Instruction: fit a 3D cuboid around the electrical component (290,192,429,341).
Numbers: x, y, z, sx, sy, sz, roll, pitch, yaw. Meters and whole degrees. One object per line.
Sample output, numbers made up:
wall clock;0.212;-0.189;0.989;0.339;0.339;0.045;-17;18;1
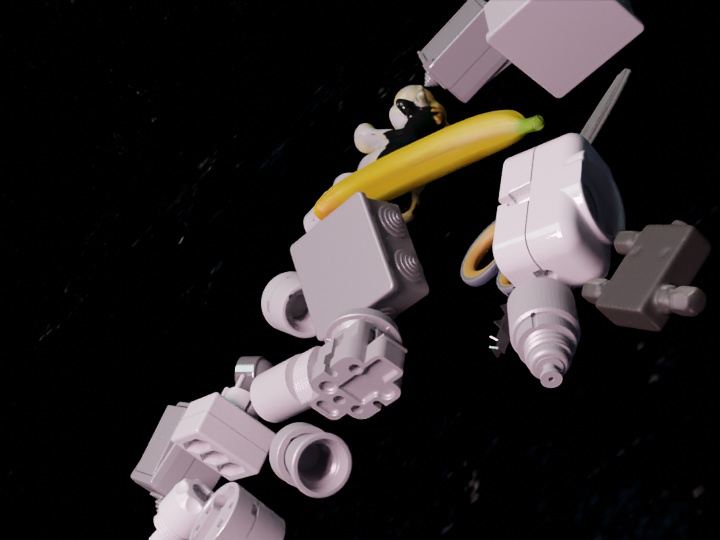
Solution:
electrical component;0.000;0.000;0.849;0.100;0.048;0.099;-37;59;34

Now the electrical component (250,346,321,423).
electrical component;-0.047;0.090;0.855;0.081;0.043;0.043;-30;29;45

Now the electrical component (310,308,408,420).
electrical component;0.000;0.065;0.776;0.078;0.058;0.057;-38;26;34

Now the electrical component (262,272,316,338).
electrical component;-0.054;0.032;0.959;0.055;0.055;0.047;-54;23;-7

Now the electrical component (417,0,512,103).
electrical component;0.102;-0.202;1.015;0.096;0.061;0.061;-46;20;15

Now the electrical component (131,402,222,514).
electrical component;-0.155;0.166;0.932;0.096;0.061;0.062;-58;21;-19

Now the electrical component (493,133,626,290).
electrical component;0.124;-0.035;0.664;0.059;0.054;0.095;-21;41;35

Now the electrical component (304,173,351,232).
electrical component;-0.011;-0.069;1.055;0.077;0.043;0.079;-38;23;33

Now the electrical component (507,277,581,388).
electrical component;0.106;0.037;0.615;0.040;0.040;0.078;-41;23;27

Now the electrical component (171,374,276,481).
electrical component;-0.105;0.123;0.890;0.047;0.066;0.076;-26;32;50

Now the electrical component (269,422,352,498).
electrical component;-0.036;0.132;0.754;0.045;0.045;0.055;-56;20;-12

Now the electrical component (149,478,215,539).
electrical component;-0.146;0.203;0.874;0.062;0.043;0.043;-48;20;13

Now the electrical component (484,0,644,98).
electrical component;0.155;-0.196;0.834;0.100;0.100;0.048;-39;36;31

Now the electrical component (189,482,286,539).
electrical component;-0.086;0.187;0.764;0.055;0.047;0.055;-43;21;21
